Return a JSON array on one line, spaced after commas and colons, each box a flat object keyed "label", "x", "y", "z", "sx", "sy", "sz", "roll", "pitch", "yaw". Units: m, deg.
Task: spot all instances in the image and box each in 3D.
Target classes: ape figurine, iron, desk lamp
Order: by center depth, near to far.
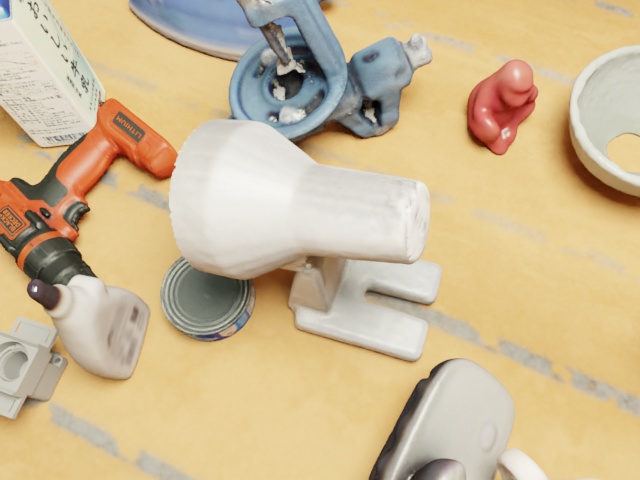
[{"label": "desk lamp", "x": 0.004, "y": 0.002, "z": 0.463, "sx": 0.203, "sy": 0.214, "sz": 0.118, "roll": 14, "pitch": 69, "yaw": 9}, {"label": "ape figurine", "x": 0.188, "y": -0.144, "z": 0.580, "sx": 0.078, "sy": 0.092, "sz": 0.076, "roll": -21, "pitch": 68, "yaw": -5}, {"label": "iron", "x": -0.113, "y": -0.290, "z": 0.630, "sx": 0.258, "sy": 0.141, "sz": 0.119, "roll": 10, "pitch": 68, "yaw": 7}]

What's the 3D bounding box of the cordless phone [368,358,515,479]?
[{"label": "cordless phone", "x": 0.096, "y": 0.153, "z": 0.411, "sx": 0.094, "sy": 0.185, "sz": 0.148, "roll": 24, "pitch": 71, "yaw": 13}]

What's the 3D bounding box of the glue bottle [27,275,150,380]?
[{"label": "glue bottle", "x": -0.190, "y": 0.064, "z": 0.470, "sx": 0.037, "sy": 0.173, "sz": 0.078, "roll": 9, "pitch": 68, "yaw": 7}]

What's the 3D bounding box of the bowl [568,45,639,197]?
[{"label": "bowl", "x": 0.320, "y": -0.105, "z": 0.566, "sx": 0.167, "sy": 0.075, "sz": 0.167, "roll": -1, "pitch": 67, "yaw": 3}]

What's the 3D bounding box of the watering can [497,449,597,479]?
[{"label": "watering can", "x": 0.187, "y": 0.215, "z": 0.375, "sx": 0.172, "sy": 0.194, "sz": 0.101, "roll": 29, "pitch": 72, "yaw": 14}]

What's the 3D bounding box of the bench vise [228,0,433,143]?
[{"label": "bench vise", "x": -0.002, "y": -0.176, "z": 0.534, "sx": 0.207, "sy": 0.220, "sz": 0.121, "roll": -33, "pitch": 69, "yaw": -10}]
